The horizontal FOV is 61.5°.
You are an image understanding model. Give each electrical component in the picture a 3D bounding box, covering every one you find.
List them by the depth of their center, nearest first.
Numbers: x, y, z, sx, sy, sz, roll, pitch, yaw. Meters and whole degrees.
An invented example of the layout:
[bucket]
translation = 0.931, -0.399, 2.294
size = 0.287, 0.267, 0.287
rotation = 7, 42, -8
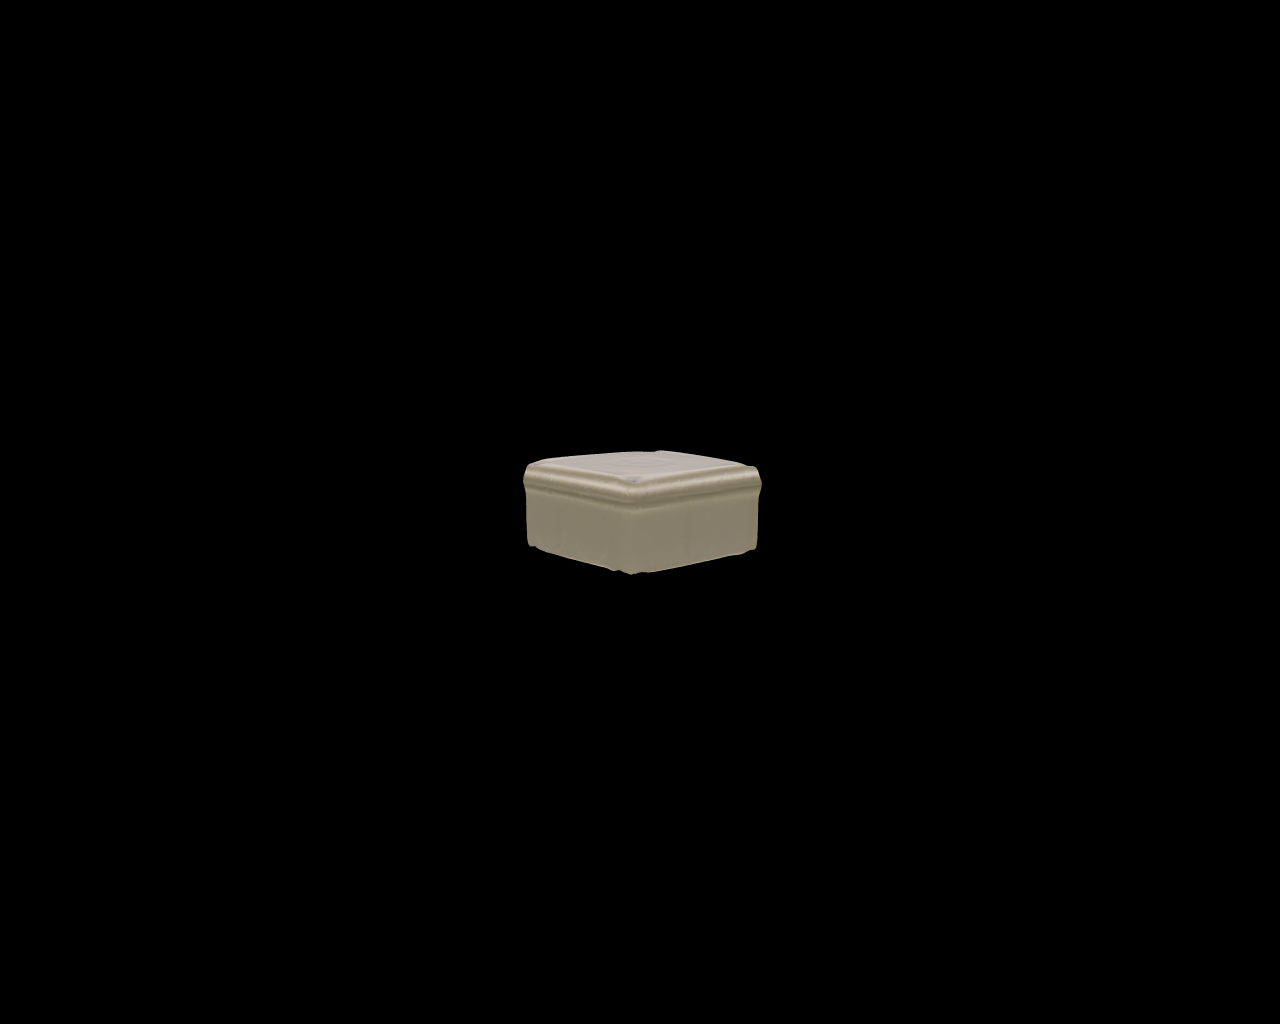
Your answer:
[electrical component]
translation = 0.001, -0.003, 0.650
size = 0.109, 0.056, 0.109
rotation = -8, 13, -39
